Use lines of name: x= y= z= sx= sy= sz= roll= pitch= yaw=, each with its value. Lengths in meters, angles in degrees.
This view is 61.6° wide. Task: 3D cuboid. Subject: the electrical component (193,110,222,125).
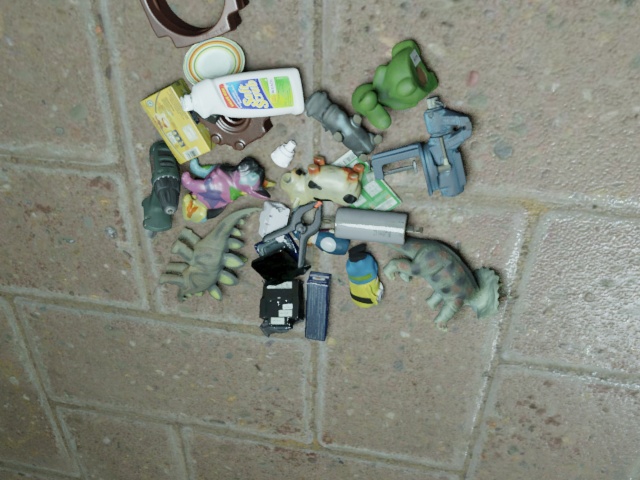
electrical component: x=-0.234 y=-0.298 z=1.159 sx=0.102 sy=0.078 sz=0.045 roll=31 pitch=145 yaw=1

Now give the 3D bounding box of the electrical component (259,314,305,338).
electrical component: x=-0.105 y=0.225 z=1.516 sx=0.119 sy=0.075 sz=0.047 roll=-21 pitch=116 yaw=28

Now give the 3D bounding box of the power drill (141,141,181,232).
power drill: x=-0.386 y=-0.107 z=1.302 sx=0.086 sy=0.232 sz=0.207 roll=-3 pitch=147 yaw=-20

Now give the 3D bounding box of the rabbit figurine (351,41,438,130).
rabbit figurine: x=0.137 y=-0.295 z=1.104 sx=0.170 sy=0.159 sz=0.121 roll=-19 pitch=127 yaw=40

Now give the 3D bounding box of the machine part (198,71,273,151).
machine part: x=-0.193 y=-0.292 z=1.222 sx=0.179 sy=0.056 sz=0.179 roll=6 pitch=121 yaw=9

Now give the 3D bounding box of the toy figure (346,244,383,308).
toy figure: x=0.109 y=0.095 z=1.383 sx=0.089 sy=0.082 sz=0.179 roll=4 pitch=132 yaw=33

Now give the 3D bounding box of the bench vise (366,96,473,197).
bench vise: x=0.211 y=-0.185 z=1.160 sx=0.241 sy=0.129 sz=0.223 roll=-13 pitch=118 yaw=13

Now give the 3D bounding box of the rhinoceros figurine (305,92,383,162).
rhinoceros figurine: x=0.051 y=-0.249 z=1.168 sx=0.190 sy=0.112 sz=0.073 roll=35 pitch=102 yaw=-26

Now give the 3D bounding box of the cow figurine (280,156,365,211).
cow figurine: x=0.000 y=-0.125 z=1.256 sx=0.195 sy=0.085 sz=0.127 roll=10 pitch=123 yaw=12

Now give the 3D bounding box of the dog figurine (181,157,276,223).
dog figurine: x=-0.221 y=-0.116 z=1.311 sx=0.219 sy=0.108 sz=0.191 roll=9 pitch=122 yaw=4

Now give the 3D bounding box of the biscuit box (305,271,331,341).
biscuit box: x=-0.007 y=0.184 z=1.477 sx=0.063 sy=0.059 sz=0.202 roll=8 pitch=122 yaw=6

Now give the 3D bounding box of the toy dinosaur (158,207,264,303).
toy dinosaur: x=-0.298 y=0.047 z=1.437 sx=0.198 sy=0.105 sz=0.471 roll=25 pitch=133 yaw=-12

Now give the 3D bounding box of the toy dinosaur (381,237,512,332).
toy dinosaur: x=0.294 y=0.077 z=1.313 sx=0.404 sy=0.131 sz=0.192 roll=43 pitch=109 yaw=-10

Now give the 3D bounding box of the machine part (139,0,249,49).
machine part: x=-0.260 y=-0.508 z=1.084 sx=0.202 sy=0.087 sz=0.200 roll=-11 pitch=119 yaw=18

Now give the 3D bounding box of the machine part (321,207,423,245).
machine part: x=0.122 y=-0.033 z=1.280 sx=0.243 sy=0.079 sz=0.079 roll=7 pitch=123 yaw=12

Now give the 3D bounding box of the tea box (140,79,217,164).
tea box: x=-0.325 y=-0.275 z=1.255 sx=0.098 sy=0.068 sz=0.169 roll=-17 pitch=115 yaw=22

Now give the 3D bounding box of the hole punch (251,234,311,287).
hole punch: x=-0.108 y=0.048 z=1.405 sx=0.142 sy=0.092 sz=0.115 roll=-26 pitch=128 yaw=17

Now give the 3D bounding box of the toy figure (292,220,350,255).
toy figure: x=-0.002 y=-0.006 z=1.360 sx=0.155 sy=0.058 sz=0.064 roll=17 pitch=82 yaw=2

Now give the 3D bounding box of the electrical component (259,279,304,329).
electrical component: x=-0.103 y=0.174 z=1.454 sx=0.115 sy=0.058 sz=0.134 roll=0 pitch=78 yaw=17
